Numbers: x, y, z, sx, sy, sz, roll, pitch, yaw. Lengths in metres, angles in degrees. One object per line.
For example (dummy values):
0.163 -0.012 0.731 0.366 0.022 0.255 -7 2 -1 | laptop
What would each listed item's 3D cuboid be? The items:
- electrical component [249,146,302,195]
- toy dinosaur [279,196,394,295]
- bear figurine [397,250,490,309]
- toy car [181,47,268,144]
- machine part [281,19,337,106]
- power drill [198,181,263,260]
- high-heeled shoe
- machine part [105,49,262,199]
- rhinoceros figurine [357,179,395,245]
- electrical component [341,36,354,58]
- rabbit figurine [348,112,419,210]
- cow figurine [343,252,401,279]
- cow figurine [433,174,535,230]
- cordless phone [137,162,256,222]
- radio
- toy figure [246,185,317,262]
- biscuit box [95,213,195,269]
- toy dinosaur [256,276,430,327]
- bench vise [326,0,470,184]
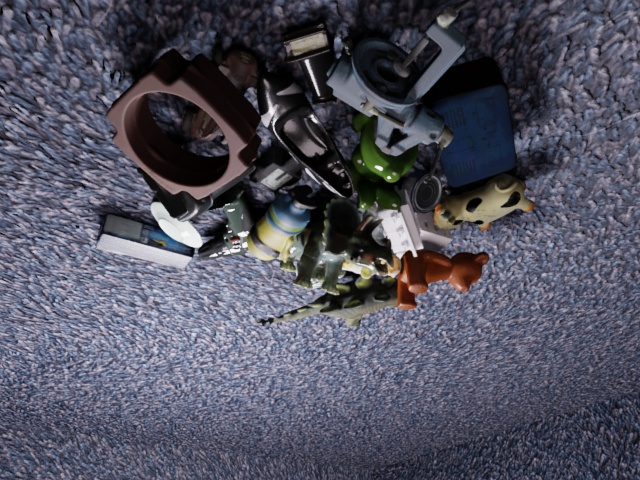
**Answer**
-0.072 -0.138 1.008 0.074 0.048 0.119 23 137 -34 | electrical component
0.001 -0.003 1.102 0.131 0.192 0.405 19 -177 -23 | toy dinosaur
0.273 0.084 1.185 0.196 0.132 0.120 9 145 -8 | bear figurine
-0.161 -0.225 0.874 0.089 0.053 0.202 15 140 -29 | toy car
-0.007 -0.271 0.834 0.084 0.039 0.138 -20 141 8 | machine part
-0.192 -0.035 1.120 0.232 0.086 0.207 -14 140 12 | power drill
-0.019 -0.160 0.879 0.086 0.145 0.248 -36 150 9 | high-heeled shoe
-0.207 -0.175 0.838 0.201 0.087 0.201 -25 123 37 | machine part
0.133 -0.057 1.132 0.112 0.073 0.190 10 146 -2 | rhinoceros figurine
0.068 -0.281 0.838 0.063 0.021 0.093 -13 143 13 | electrical component
0.107 -0.129 0.972 0.121 0.159 0.170 -1 161 -21 | rabbit figurine
0.120 0.052 1.210 0.168 0.068 0.098 9 -178 37 | cow figurine
0.323 -0.073 1.109 0.195 0.085 0.127 -25 146 32 | cow figurine
-0.224 -0.133 0.983 0.184 0.089 0.146 -35 98 -2 | cordless phone
0.262 -0.197 0.935 0.131 0.073 0.229 -16 145 16 | radio
-0.077 -0.033 1.038 0.089 0.082 0.180 23 133 -15 | toy figure
-0.379 0.006 1.178 0.202 0.059 0.063 18 139 -28 | biscuit box
0.078 0.149 1.347 0.472 0.105 0.198 -21 159 11 | toy dinosaur
0.133 -0.225 0.773 0.223 0.129 0.240 38 144 -6 | bench vise
